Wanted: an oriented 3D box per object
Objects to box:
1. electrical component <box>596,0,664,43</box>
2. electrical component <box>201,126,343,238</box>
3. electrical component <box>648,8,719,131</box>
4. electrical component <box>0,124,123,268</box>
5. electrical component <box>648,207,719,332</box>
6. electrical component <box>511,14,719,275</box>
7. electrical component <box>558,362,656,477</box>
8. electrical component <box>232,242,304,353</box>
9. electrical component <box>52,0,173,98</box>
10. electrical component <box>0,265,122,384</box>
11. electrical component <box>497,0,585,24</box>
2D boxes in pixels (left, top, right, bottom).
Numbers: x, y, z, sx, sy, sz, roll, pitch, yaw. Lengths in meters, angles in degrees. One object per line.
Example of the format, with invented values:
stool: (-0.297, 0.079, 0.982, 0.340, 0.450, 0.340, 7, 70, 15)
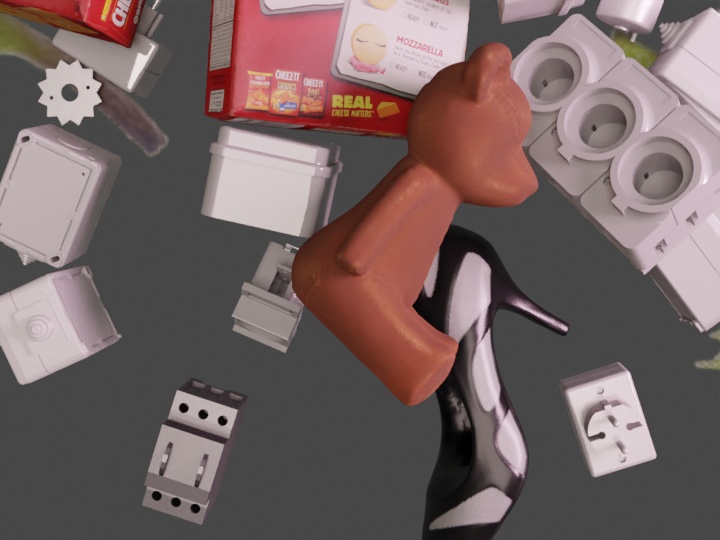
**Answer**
electrical component: (0.191, -0.198, 0.735, 0.040, 0.040, 0.078, 20, 96, 1)
electrical component: (-0.057, -0.062, 0.725, 0.078, 0.113, 0.057, 12, 98, 2)
electrical component: (0.236, -0.129, 0.728, 0.096, 0.061, 0.061, 37, 96, 0)
electrical component: (-0.218, -0.048, 0.764, 0.062, 0.061, 0.096, 25, 104, 0)
electrical component: (0.225, -0.015, 0.738, 0.061, 0.061, 0.096, -37, 92, 5)
electrical component: (0.162, -0.085, 0.703, 0.089, 0.062, 0.150, -43, 62, 6)
electrical component: (0.174, 0.107, 0.744, 0.047, 0.076, 0.065, -18, 94, 5)
electrical component: (-0.058, 0.018, 0.754, 0.042, 0.081, 0.063, 24, 73, 0)
electrical component: (-0.163, -0.171, 0.753, 0.066, 0.047, 0.076, 32, 96, 0)
electrical component: (-0.218, 0.039, 0.750, 0.061, 0.096, 0.061, -24, 93, 5)
electrical component: (0.116, -0.209, 0.702, 0.057, 0.113, 0.078, -9, 94, 7)
